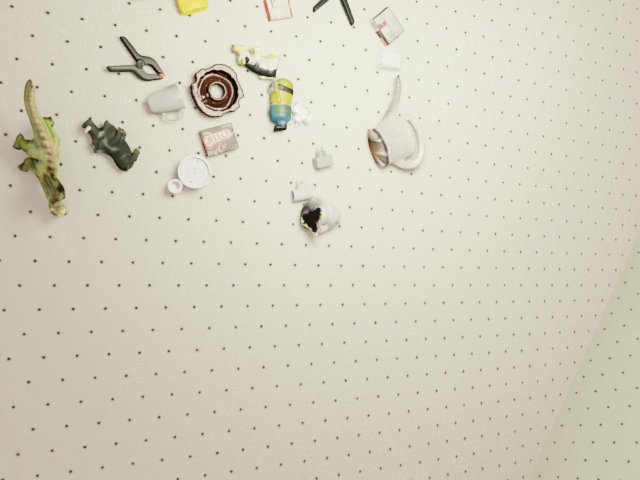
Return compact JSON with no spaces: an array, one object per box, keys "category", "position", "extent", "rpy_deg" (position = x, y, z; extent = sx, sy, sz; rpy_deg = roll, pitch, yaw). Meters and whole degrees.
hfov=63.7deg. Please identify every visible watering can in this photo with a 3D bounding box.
[{"category":"watering can","position":[0.275,-0.420,1.948],"extent":[0.226,0.344,0.104],"rpy_deg":[-26,13,-18]}]

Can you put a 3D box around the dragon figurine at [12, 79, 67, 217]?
[{"category":"dragon figurine","position":[-0.753,-0.216,1.435],"extent":[0.123,0.246,0.401],"rpy_deg":[-25,-25,-33]}]

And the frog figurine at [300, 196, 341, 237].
[{"category":"frog figurine","position":[0.006,-0.094,1.873],"extent":[0.122,0.136,0.161],"rpy_deg":[1,18,31]}]
